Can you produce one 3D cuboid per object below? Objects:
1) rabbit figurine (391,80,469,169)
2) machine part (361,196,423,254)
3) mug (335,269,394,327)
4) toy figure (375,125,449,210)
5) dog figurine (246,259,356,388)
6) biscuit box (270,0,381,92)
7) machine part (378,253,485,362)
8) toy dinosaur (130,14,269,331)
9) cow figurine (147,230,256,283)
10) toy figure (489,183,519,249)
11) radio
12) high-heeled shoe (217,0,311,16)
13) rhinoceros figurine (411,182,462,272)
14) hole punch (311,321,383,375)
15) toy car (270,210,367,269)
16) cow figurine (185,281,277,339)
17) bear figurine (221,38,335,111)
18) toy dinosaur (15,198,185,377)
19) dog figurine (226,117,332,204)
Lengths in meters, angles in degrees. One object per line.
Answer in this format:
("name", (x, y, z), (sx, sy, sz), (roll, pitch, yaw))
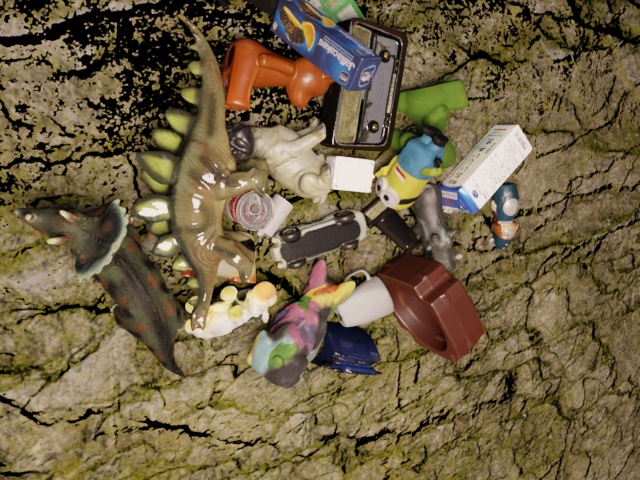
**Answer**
("rabbit figurine", (0.218, -0.216, 1.059), (0.159, 0.121, 0.170), (-18, 107, -13))
("machine part", (0.147, -0.028, 1.084), (0.139, 0.039, 0.084), (44, 73, 8))
("mug", (0.080, 0.121, 1.086), (0.107, 0.081, 0.109), (-28, 98, -12))
("toy figure", (0.177, -0.130, 1.015), (0.089, 0.082, 0.180), (17, 129, -25))
("dog figurine", (-0.028, 0.147, 0.995), (0.108, 0.191, 0.219), (34, 94, 9))
("biscuit box", (0.008, -0.324, 0.888), (0.059, 0.203, 0.062), (-23, 149, -45))
("machine part", (0.219, 0.131, 1.078), (0.087, 0.201, 0.201), (-38, 112, -15))
("toy dinosaur", (-0.178, -0.093, 0.824), (0.199, 0.105, 0.471), (7, 93, -10))
("cow figurine", (-0.201, 0.005, 0.933), (0.195, 0.085, 0.127), (12, 77, -33))
("toy figure", (0.416, -0.051, 1.211), (0.064, 0.058, 0.154), (0, 104, 16))
("radio", (0.081, -0.281, 1.005), (0.131, 0.073, 0.229), (3, 103, -26))
("high-heeled shoe", (-0.109, -0.461, 0.909), (0.249, 0.086, 0.145), (-24, 81, -27))
("rhinoceros figurine", (0.238, -0.027, 1.108), (0.073, 0.112, 0.190), (-17, 98, -22))
("hole punch", (0.053, 0.218, 1.074), (0.142, 0.116, 0.092), (16, 85, -26))
("toy car", (-0.002, -0.003, 1.039), (0.202, 0.056, 0.073), (-18, 112, -18))
("cow figurine", (-0.149, 0.130, 0.960), (0.167, 0.068, 0.098), (-16, 150, 3))
("bear figurine", (-0.070, -0.268, 0.931), (0.196, 0.120, 0.131), (12, 98, -30))
("toy dinosaur", (-0.293, 0.086, 0.855), (0.131, 0.192, 0.404), (-34, 110, -12))
("dog figurine", (-0.083, -0.133, 0.968), (0.191, 0.121, 0.172), (-12, 101, -7))
